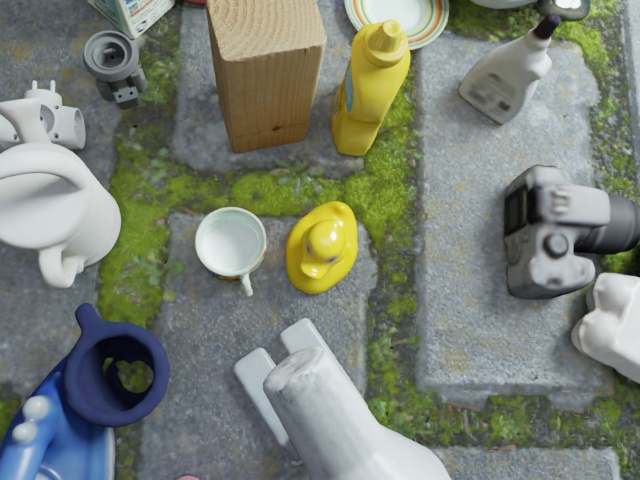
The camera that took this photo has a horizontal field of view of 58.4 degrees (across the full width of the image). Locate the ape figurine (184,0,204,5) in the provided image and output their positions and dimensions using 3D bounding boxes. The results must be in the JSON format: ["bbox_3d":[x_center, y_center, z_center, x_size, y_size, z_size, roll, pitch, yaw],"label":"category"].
[{"bbox_3d":[-0.140,-0.317,0.654,0.076,0.092,0.078,37,76,2],"label":"ape figurine"}]

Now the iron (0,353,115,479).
[{"bbox_3d":[-0.251,0.217,0.492,0.118,0.141,0.258,8,76,-5],"label":"iron"}]

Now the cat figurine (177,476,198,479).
[{"bbox_3d":[-0.089,0.269,0.513,0.128,0.117,0.067,19,76,-2],"label":"cat figurine"}]

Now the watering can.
[{"bbox_3d":[-0.259,-0.044,0.523,0.101,0.194,0.173,-36,84,-13],"label":"watering can"}]

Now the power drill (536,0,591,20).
[{"bbox_3d":[0.332,-0.357,0.662,0.075,0.208,0.230,5,77,-6],"label":"power drill"}]

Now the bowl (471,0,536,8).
[{"bbox_3d":[0.219,-0.354,0.716,0.167,0.074,0.167,2,77,-7],"label":"bowl"}]

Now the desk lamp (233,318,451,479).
[{"bbox_3d":[0.009,0.170,0.498,0.118,0.213,0.203,-33,83,-13],"label":"desk lamp"}]

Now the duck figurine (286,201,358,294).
[{"bbox_3d":[0.006,0.002,0.602,0.077,0.086,0.105,26,75,0],"label":"duck figurine"}]

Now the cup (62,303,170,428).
[{"bbox_3d":[-0.192,0.117,0.546,0.092,0.095,0.118,-30,82,-12],"label":"cup"}]

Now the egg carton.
[{"bbox_3d":[0.358,0.106,0.631,0.150,0.069,0.107,28,75,0],"label":"egg carton"}]

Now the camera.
[{"bbox_3d":[0.285,-0.008,0.632,0.137,0.100,0.143,5,77,-6],"label":"camera"}]

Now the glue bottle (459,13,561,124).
[{"bbox_3d":[0.216,-0.192,0.628,0.078,0.173,0.037,38,76,3],"label":"glue bottle"}]

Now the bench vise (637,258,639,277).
[{"bbox_3d":[0.454,0.031,0.583,0.207,0.219,0.121,-1,77,-7],"label":"bench vise"}]
